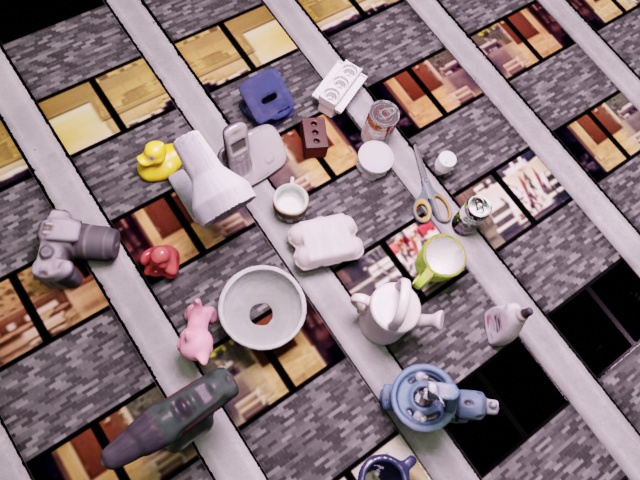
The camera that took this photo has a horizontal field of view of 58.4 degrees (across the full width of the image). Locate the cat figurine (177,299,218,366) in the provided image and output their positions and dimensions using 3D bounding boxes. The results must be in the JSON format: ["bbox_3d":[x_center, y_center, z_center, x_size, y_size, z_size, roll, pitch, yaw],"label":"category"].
[{"bbox_3d":[-0.229,0.172,1.062,0.067,0.117,0.128,3,69,-7],"label":"cat figurine"}]

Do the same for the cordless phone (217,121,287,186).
[{"bbox_3d":[-0.139,-0.196,1.178,0.148,0.185,0.094,-37,78,-19],"label":"cordless phone"}]

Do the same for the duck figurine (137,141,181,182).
[{"bbox_3d":[-0.336,-0.177,1.196,0.105,0.086,0.077,-33,77,-18],"label":"duck figurine"}]

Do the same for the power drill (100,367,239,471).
[{"bbox_3d":[-0.241,0.305,0.961,0.230,0.208,0.075,-34,77,-18],"label":"power drill"}]

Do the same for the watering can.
[{"bbox_3d":[0.148,0.132,1.092,0.173,0.194,0.101,-4,70,-10],"label":"watering can"}]

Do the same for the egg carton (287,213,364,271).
[{"bbox_3d":[0.011,0.004,1.187,0.150,0.069,0.107,-13,72,-13],"label":"egg carton"}]

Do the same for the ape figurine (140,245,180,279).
[{"bbox_3d":[-0.309,0.038,1.115,0.077,0.092,0.076,44,70,9],"label":"ape figurine"}]

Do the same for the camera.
[{"bbox_3d":[-0.462,0.015,1.096,0.137,0.101,0.143,5,69,-6],"label":"camera"}]

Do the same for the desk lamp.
[{"bbox_3d":[-0.220,-0.106,1.117,0.118,0.213,0.203,-32,77,-18],"label":"desk lamp"}]

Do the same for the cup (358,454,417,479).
[{"bbox_3d":[0.116,0.426,1.029,0.118,0.095,0.091,-31,76,-18],"label":"cup"}]

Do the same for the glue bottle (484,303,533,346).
[{"bbox_3d":[0.375,0.158,1.127,0.037,0.173,0.078,-4,70,-9],"label":"glue bottle"}]

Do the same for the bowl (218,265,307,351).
[{"bbox_3d":[-0.112,0.138,1.115,0.167,0.074,0.167,3,69,-7],"label":"bowl"}]

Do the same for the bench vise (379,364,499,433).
[{"bbox_3d":[0.227,0.276,1.035,0.207,0.219,0.121,-8,71,-11],"label":"bench vise"}]

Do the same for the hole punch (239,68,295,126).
[{"bbox_3d":[-0.116,-0.313,1.277,0.109,0.091,0.101,-34,77,-18],"label":"hole punch"}]
